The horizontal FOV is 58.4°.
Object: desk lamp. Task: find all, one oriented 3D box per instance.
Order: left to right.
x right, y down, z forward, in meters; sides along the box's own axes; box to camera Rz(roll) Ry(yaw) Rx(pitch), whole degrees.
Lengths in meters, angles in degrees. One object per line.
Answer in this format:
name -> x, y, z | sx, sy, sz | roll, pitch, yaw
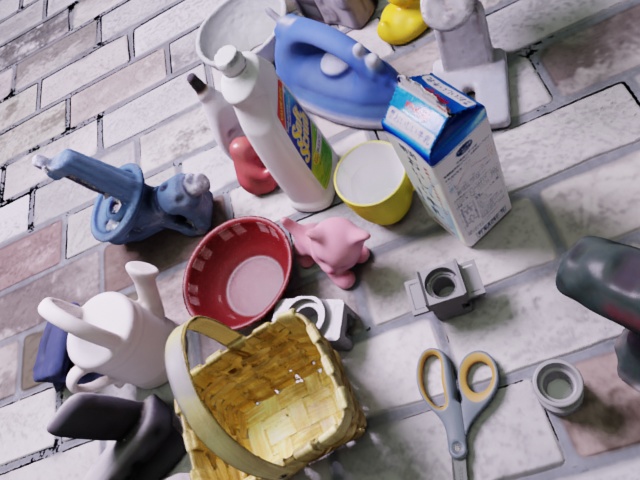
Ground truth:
desk lamp -> 0.170, -0.273, 0.696 | 0.117, 0.214, 0.203 | -7, 62, 22

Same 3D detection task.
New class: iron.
iron -> 0.031, -0.244, 0.791 | 0.257, 0.142, 0.119 | 31, 81, 34

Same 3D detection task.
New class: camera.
camera -> 0.029, -0.428, 0.911 | 0.142, 0.101, 0.137 | 29, 80, 33

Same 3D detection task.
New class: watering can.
watering can -> -0.260, 0.109, 0.714 | 0.100, 0.195, 0.173 | 2, 66, 26

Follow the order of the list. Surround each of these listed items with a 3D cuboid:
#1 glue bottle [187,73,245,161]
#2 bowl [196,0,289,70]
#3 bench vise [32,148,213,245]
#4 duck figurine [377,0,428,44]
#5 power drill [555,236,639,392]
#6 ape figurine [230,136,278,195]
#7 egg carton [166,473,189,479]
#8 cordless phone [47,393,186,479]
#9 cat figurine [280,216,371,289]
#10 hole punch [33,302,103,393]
glue bottle -> -0.134, -0.178, 0.815 | 0.078, 0.174, 0.037 | -42, 55, 0
bowl -> -0.115, -0.331, 0.945 | 0.167, 0.075, 0.167 | -11, 61, 20
bench vise -> -0.264, -0.078, 0.796 | 0.207, 0.220, 0.121 | -28, 56, 10
duck figurine -> 0.119, -0.348, 0.836 | 0.104, 0.086, 0.077 | -48, 55, -4
power drill -> 0.304, 0.084, 0.454 | 0.228, 0.209, 0.076 | 32, 81, 34
ape figurine -> -0.094, -0.112, 0.812 | 0.076, 0.092, 0.077 | -36, 55, 4
egg carton -> -0.146, 0.335, 0.621 | 0.107, 0.070, 0.150 | -4, 64, 24
cordless phone -> -0.256, 0.238, 0.652 | 0.093, 0.186, 0.148 | 30, 80, 34
cat figurine -> 0.006, 0.002, 0.690 | 0.127, 0.118, 0.067 | 25, 77, 33
hole punch -> -0.360, 0.150, 0.802 | 0.101, 0.091, 0.108 | -7, 62, 22
